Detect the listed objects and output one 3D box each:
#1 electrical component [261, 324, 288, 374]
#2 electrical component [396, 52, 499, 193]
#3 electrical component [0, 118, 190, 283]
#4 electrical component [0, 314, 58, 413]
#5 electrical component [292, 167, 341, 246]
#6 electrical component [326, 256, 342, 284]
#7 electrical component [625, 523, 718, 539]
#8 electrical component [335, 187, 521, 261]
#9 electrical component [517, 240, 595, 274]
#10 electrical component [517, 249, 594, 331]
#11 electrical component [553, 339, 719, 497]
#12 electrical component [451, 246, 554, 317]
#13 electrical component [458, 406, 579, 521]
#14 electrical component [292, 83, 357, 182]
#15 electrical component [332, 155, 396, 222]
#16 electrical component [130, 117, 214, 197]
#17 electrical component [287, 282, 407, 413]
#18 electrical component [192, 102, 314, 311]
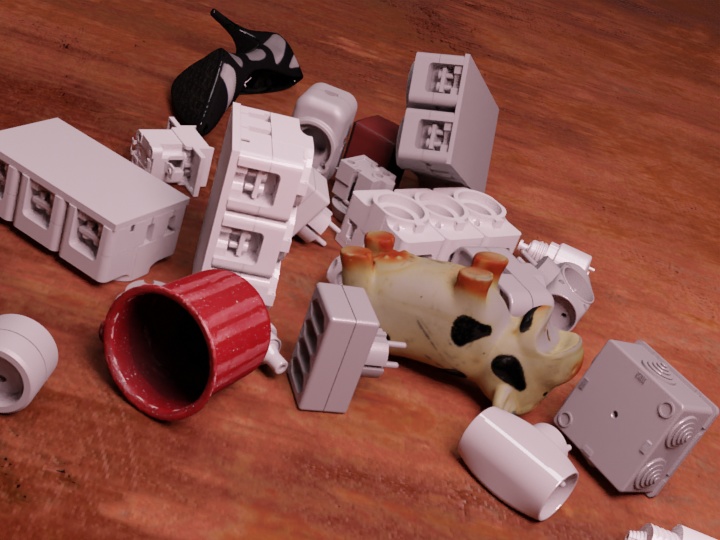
[{"bbox_3d":[-0.076,0.054,0.803,0.035,0.035,0.061,-10,43,-43],"label":"electrical component"},{"bbox_3d":[0.089,-0.141,1.090,0.060,0.105,0.186,9,-5,17],"label":"electrical component"},{"bbox_3d":[-0.228,-0.056,0.868,0.150,0.061,0.089,31,30,19],"label":"electrical component"},{"bbox_3d":[-0.261,0.037,0.695,0.138,0.052,0.073,20,29,-1],"label":"electrical component"},{"bbox_3d":[-0.051,-0.051,0.978,0.077,0.066,0.047,40,20,-26],"label":"electrical component"},{"bbox_3d":[0.000,0.000,0.936,0.043,0.043,0.062,26,28,11],"label":"electrical component"},{"bbox_3d":[0.220,0.197,0.732,0.081,0.043,0.043,22,28,4],"label":"electrical component"},{"bbox_3d":[0.067,-0.035,1.021,0.150,0.061,0.089,-5,37,-38],"label":"electrical component"},{"bbox_3d":[0.195,-0.009,1.078,0.078,0.040,0.040,26,29,11],"label":"electrical component"},{"bbox_3d":[0.177,0.013,1.008,0.079,0.044,0.077,46,30,-3],"label":"electrical component"},{"bbox_3d":[0.206,0.111,0.818,0.048,0.099,0.099,11,27,-43],"label":"electrical component"},{"bbox_3d":[0.127,0.022,0.968,0.059,0.053,0.095,0,34,-33],"label":"electrical component"},{"bbox_3d":[0.124,0.134,0.781,0.077,0.043,0.079,38,33,30],"label":"electrical component"},{"bbox_3d":[-0.044,-0.133,1.084,0.054,0.095,0.059,22,28,4],"label":"electrical component"},{"bbox_3d":[0.000,-0.076,1.055,0.066,0.055,0.048,36,33,27],"label":"electrical component"},{"bbox_3d":[-0.178,-0.107,1.011,0.064,0.042,0.081,-3,36,-34],"label":"electrical component"},{"bbox_3d":[-0.003,0.059,0.788,0.076,0.083,0.047,8,31,-22],"label":"electrical component"},{"bbox_3d":[-0.086,-0.040,0.838,0.062,0.150,0.089,11,30,-13],"label":"electrical component"}]
